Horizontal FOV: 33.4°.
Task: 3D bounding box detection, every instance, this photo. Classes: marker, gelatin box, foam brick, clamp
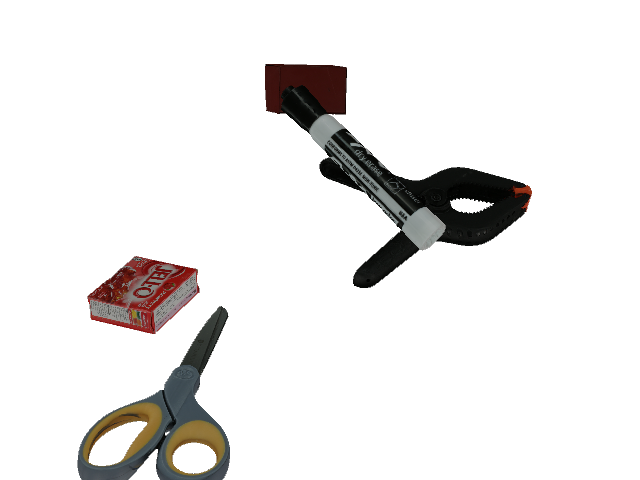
[{"bbox_3d":[0.020,-0.043,0.584,0.121,0.020,0.020,46,18,18],"label":"marker"},{"bbox_3d":[-0.171,0.051,1.039,0.073,0.030,0.089,11,31,22],"label":"gelatin box"},{"bbox_3d":[-0.016,-0.162,1.145,0.078,0.051,0.053,-2,12,-19],"label":"foam brick"},{"bbox_3d":[0.110,-0.023,1.060,0.210,0.164,0.036,-2,-39,-6],"label":"clamp"}]

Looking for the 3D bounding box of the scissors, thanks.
[{"bbox_3d":[-0.074,0.100,0.679,0.096,0.016,0.201,17,30,21],"label":"scissors"}]
